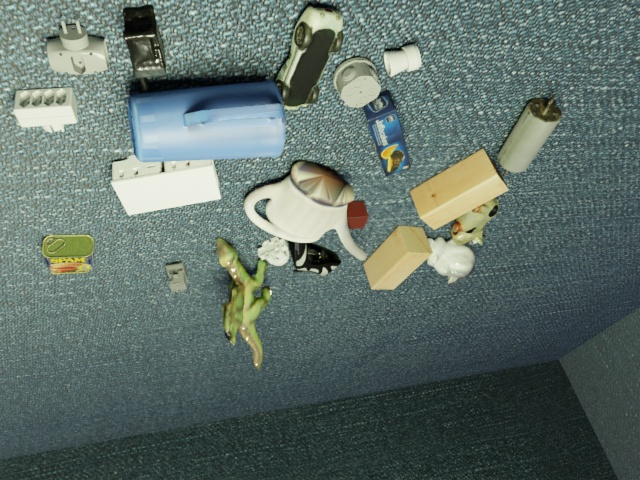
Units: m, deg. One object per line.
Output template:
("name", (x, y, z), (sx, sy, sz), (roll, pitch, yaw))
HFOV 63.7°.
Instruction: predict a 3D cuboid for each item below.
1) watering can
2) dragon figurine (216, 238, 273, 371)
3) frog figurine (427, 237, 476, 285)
("watering can", (0.004, -0.059, 1.182), (0.346, 0.106, 0.220), (19, 137, -22))
("dragon figurine", (-0.208, 0.188, 1.329), (0.122, 0.407, 0.245), (-6, -171, 13))
("frog figurine", (0.382, 0.041, 1.532), (0.158, 0.139, 0.122), (46, 158, -21))
